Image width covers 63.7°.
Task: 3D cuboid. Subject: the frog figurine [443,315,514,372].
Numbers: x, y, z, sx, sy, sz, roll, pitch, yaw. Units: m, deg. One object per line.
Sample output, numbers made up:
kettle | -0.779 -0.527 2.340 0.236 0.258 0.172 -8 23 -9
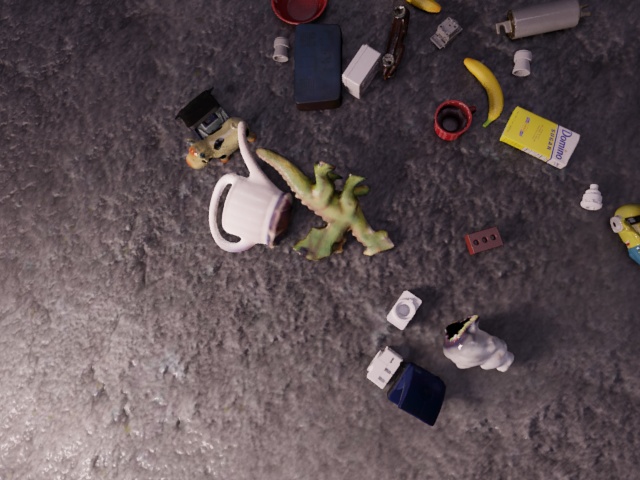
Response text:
frog figurine | 0.386 0.275 1.255 0.159 0.125 0.135 47 124 1

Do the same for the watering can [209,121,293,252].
watering can | -0.174 -0.121 1.362 0.225 0.105 0.344 19 102 9

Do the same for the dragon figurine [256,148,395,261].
dragon figurine | 0.004 -0.066 1.315 0.409 0.122 0.243 16 88 -10
